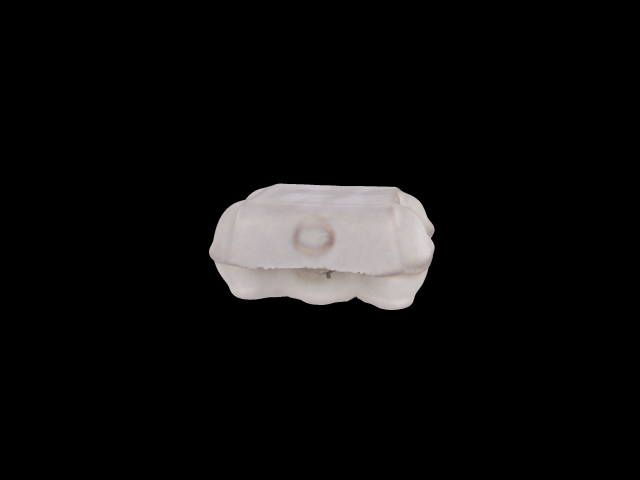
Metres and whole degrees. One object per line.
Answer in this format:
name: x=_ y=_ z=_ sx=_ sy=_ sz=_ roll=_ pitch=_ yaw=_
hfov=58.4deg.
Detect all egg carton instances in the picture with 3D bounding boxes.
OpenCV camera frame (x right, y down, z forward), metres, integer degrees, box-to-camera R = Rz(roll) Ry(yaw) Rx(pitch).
egg carton: x=0.004 y=0.001 z=0.400 sx=0.150 sy=0.069 sz=0.107 roll=3 pitch=15 yaw=10
